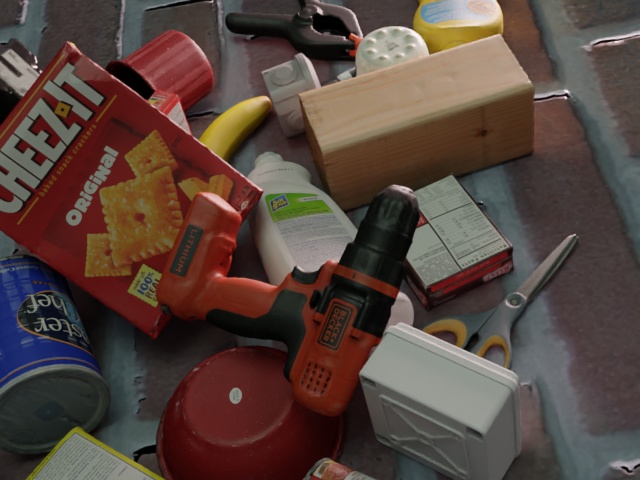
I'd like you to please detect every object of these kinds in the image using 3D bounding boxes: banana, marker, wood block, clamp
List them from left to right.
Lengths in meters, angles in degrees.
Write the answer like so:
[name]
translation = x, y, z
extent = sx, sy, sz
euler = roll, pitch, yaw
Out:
[banana]
translation = -0.099, -0.078, 1.082
extent = 0.069, 0.037, 0.197
euler = 13, 52, -3
[clamp]
translation = -0.010, -0.254, 1.215
extent = 0.172, 0.039, 0.120
euler = 26, 64, 24
[marker]
translation = 0.048, -0.182, 1.152
extent = 0.121, 0.020, 0.020
euler = -29, 50, -14
[wood block]
translation = 0.094, -0.112, 1.034
extent = 0.206, 0.091, 0.090
euler = -17, 48, -4

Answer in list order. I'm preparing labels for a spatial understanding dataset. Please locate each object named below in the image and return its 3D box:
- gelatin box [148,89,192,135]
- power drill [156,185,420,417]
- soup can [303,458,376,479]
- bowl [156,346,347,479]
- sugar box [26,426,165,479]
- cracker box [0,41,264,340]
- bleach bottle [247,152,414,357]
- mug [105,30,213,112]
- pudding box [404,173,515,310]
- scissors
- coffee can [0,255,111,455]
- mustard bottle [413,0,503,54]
[gelatin box]
translation = -0.161, -0.093, 1.068
extent = 0.030, 0.089, 0.073
euler = 16, 54, 26
[power drill]
translation = -0.027, 0.024, 0.842
extent = 0.188, 0.057, 0.184
euler = 20, 85, 28
[soup can]
translation = 0.036, 0.210, 0.777
extent = 0.102, 0.068, 0.068
euler = 20, 55, 25
[bowl]
translation = -0.061, 0.141, 0.866
extent = 0.162, 0.055, 0.162
euler = -6, 48, 6
[sugar box]
translation = -0.149, 0.223, 0.819
extent = 0.176, 0.048, 0.093
euler = 25, 58, 25
[cracker box]
translation = -0.180, -0.042, 0.928
extent = 0.213, 0.072, 0.164
euler = 37, 87, -10
[bleach bottle]
translation = -0.006, 0.001, 0.972
extent = 0.102, 0.068, 0.251
euler = -6, 41, -18
[mug]
translation = -0.175, -0.169, 1.150
extent = 0.081, 0.093, 0.117
euler = -42, 18, -30
[pudding box]
translation = 0.110, 0.000, 0.968
extent = 0.090, 0.039, 0.113
euler = -23, 51, -10
[scissors]
translation = 0.147, 0.057, 0.924
extent = 0.096, 0.016, 0.201
euler = 16, 54, 23
[coffee can]
translation = -0.247, 0.096, 0.910
extent = 0.102, 0.103, 0.140
euler = -24, 49, -10
[mustard bottle]
translation = 0.149, -0.240, 1.157
extent = 0.096, 0.058, 0.191
euler = -1, 49, 8
